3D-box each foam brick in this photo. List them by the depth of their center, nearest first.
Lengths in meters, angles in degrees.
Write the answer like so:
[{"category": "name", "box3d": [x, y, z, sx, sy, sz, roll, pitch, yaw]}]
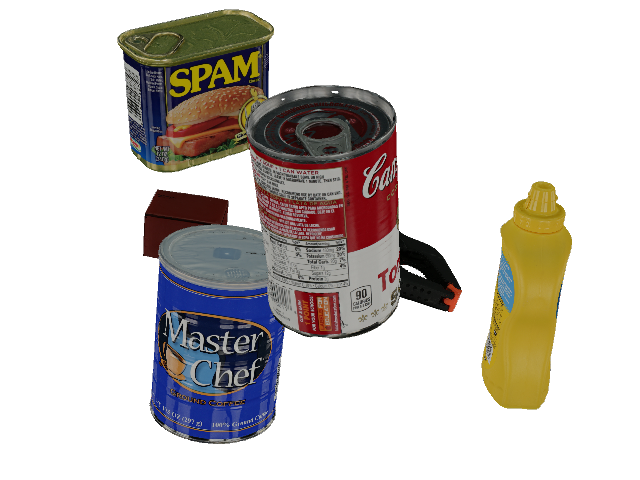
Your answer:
[{"category": "foam brick", "box3d": [-0.136, -0.013, 1.082, 0.078, 0.051, 0.053, 9, 31, 3]}]

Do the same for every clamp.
[{"category": "clamp", "box3d": [0.071, 0.016, 1.247, 0.164, 0.036, 0.210, -21, 51, -39]}]

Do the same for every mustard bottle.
[{"category": "mustard bottle", "box3d": [0.174, 0.040, 0.897, 0.058, 0.192, 0.096, 4, 28, 3]}]

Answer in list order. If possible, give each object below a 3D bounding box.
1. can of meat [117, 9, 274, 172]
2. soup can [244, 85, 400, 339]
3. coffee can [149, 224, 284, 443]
[{"category": "can of meat", "box3d": [-0.082, -0.102, 0.724, 0.101, 0.084, 0.058, -20, 39, -30]}, {"category": "soup can", "box3d": [0.003, -0.012, 0.503, 0.068, 0.102, 0.068, -3, 34, 2]}, {"category": "coffee can", "box3d": [-0.079, 0.071, 0.834, 0.103, 0.140, 0.103, 6, 24, -3]}]
